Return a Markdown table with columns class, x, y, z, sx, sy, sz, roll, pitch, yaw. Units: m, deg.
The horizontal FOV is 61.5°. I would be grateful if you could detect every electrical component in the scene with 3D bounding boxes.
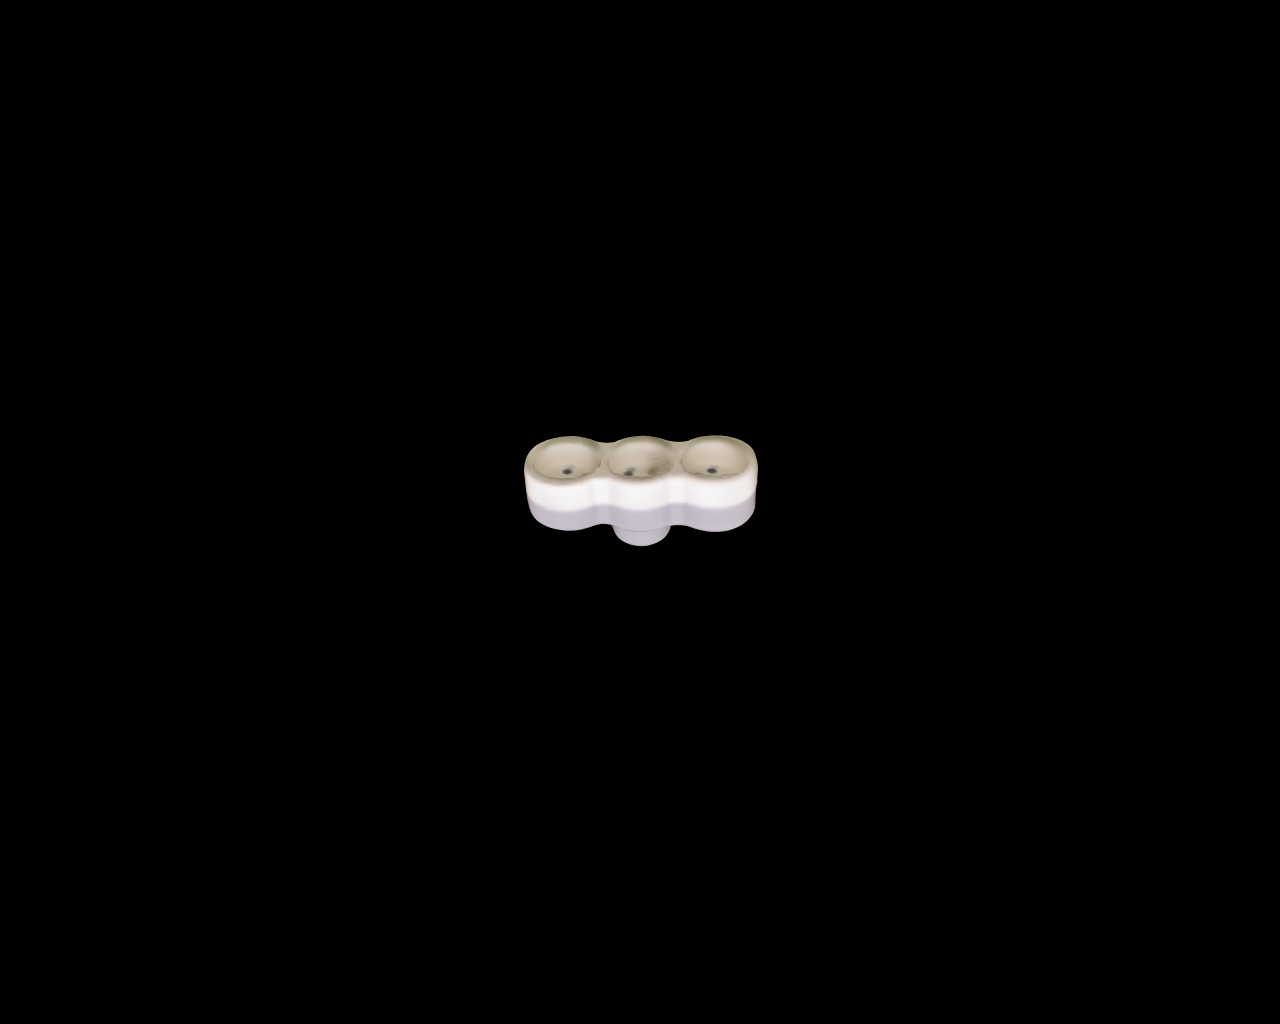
| class | x | y | z | sx | sy | sz | roll | pitch | yaw |
| --- | --- | --- | --- | --- | --- | --- | --- | --- | --- |
| electrical component | 0.001 | -0.003 | 0.650 | 0.138 | 0.073 | 0.052 | 0 | 37 | 0 |
